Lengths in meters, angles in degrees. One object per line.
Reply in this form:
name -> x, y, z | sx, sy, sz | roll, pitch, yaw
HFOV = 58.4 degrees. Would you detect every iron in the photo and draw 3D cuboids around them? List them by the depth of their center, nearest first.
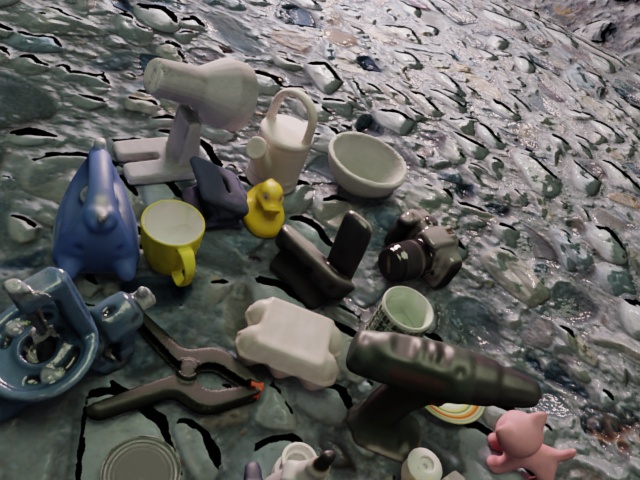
iron -> -0.319, -0.065, 0.825 | 0.119, 0.141, 0.258 | 1, 48, -25

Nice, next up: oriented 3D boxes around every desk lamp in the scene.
desk lamp -> -0.223, -0.206, 0.958 | 0.204, 0.213, 0.117 | -13, 54, -35

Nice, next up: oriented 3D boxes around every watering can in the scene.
watering can -> -0.065, -0.177, 1.022 | 0.101, 0.194, 0.173 | 23, 42, -3

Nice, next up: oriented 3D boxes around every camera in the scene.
camera -> 0.167, 0.013, 1.016 | 0.137, 0.100, 0.143 | -12, 54, -34

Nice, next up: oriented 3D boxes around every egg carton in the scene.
egg carton -> -0.041, 0.146, 0.805 | 0.150, 0.069, 0.107 | 21, 42, -6

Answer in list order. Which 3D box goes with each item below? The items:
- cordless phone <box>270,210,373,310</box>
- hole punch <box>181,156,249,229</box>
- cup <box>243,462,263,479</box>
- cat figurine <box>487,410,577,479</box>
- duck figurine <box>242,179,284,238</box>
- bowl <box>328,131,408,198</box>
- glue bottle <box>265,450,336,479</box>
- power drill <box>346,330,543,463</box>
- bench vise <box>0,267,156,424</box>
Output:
cordless phone -> 0.008, 0.003, 0.885 | 0.147, 0.185, 0.094 | 40, 44, 15
hole punch -> -0.169, -0.081, 0.952 | 0.101, 0.091, 0.108 | -3, 50, -29
cup -> -0.081, 0.307, 0.606 | 0.092, 0.095, 0.117 | 9, 45, -18
cat figurine -> 0.289, 0.283, 0.795 | 0.128, 0.117, 0.067 | 24, 42, -2
duck figurine -> -0.091, -0.067, 0.980 | 0.078, 0.086, 0.104 | 4, 46, -23
bowl -> 0.085, -0.137, 1.145 | 0.168, 0.074, 0.167 | 14, 43, -13
glue bottle -> -0.019, 0.266, 0.619 | 0.078, 0.173, 0.037 | 18, 43, -9
power drill -> 0.129, 0.201, 0.730 | 0.230, 0.208, 0.075 | 22, 42, -5
bench vise -> -0.283, 0.084, 0.635 | 0.121, 0.219, 0.208 | 31, 42, 6
